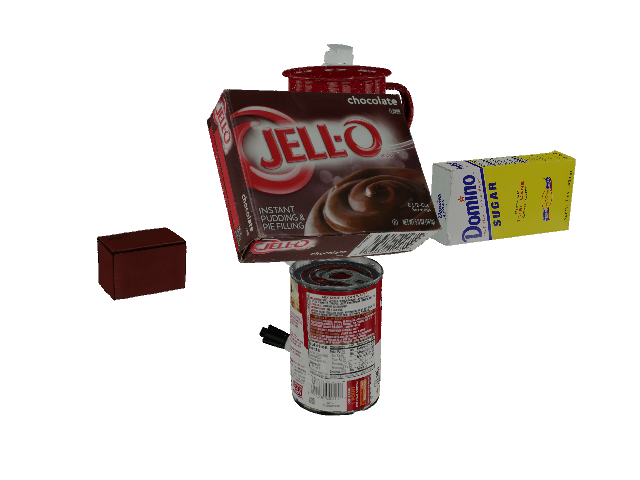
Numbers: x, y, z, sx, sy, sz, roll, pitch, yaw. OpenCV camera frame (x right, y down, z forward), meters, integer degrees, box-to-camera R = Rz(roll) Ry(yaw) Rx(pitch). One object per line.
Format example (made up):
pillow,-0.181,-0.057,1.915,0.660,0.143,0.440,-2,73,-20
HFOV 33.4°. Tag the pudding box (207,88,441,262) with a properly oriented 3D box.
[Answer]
pudding box,0.001,-0.036,0.588,0.113,0.090,0.039,-2,-25,-29

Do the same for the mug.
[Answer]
mug,0.025,-0.106,0.918,0.117,0.081,0.093,-7,17,-22

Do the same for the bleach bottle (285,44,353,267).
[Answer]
bleach bottle,0.013,-0.085,1.167,0.067,0.251,0.103,-9,24,-38

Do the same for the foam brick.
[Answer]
foam brick,-0.180,0.022,1.074,0.078,0.051,0.053,-9,21,-27

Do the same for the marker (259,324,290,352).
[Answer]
marker,-0.002,0.110,1.028,0.121,0.020,0.020,21,4,11

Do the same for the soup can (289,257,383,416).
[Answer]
soup can,0.012,0.068,0.781,0.068,0.102,0.068,0,19,0

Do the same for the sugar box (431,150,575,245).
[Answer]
sugar box,0.215,-0.050,1.258,0.176,0.093,0.048,-9,21,-26
